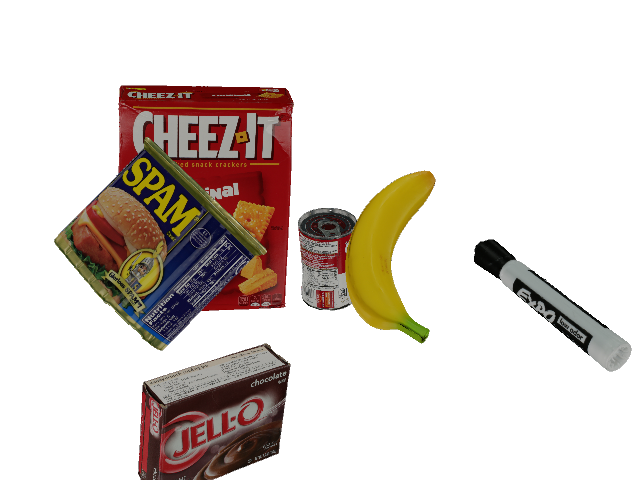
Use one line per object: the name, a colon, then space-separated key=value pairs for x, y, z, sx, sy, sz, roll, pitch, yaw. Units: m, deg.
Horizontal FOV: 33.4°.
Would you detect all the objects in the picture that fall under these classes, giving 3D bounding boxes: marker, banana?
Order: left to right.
banana: x=0.057 y=0.007 z=0.881 sx=0.069 sy=0.197 sz=0.037 roll=15 pitch=-45 yaw=-6
marker: x=0.130 y=0.034 z=0.619 sx=0.020 sy=0.020 sz=0.121 roll=0 pitch=30 yaw=-36

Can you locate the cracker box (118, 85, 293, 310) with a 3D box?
cracker box: x=-0.112 y=-0.038 z=1.035 sx=0.164 sy=0.214 sz=0.072 roll=-1 pitch=21 yaw=-10

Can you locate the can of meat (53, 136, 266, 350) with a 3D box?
can of meat: x=-0.095 y=0.002 z=0.621 sx=0.102 sy=0.084 sz=0.057 roll=42 pitch=-3 yaw=38

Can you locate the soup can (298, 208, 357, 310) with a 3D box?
soup can: x=0.009 y=0.023 z=1.245 sx=0.068 sy=0.102 sz=0.068 roll=-1 pitch=31 yaw=0

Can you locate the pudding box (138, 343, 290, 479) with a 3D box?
pudding box: x=-0.081 y=0.135 z=0.808 sx=0.113 sy=0.090 sz=0.039 roll=-17 pitch=39 yaw=-36
